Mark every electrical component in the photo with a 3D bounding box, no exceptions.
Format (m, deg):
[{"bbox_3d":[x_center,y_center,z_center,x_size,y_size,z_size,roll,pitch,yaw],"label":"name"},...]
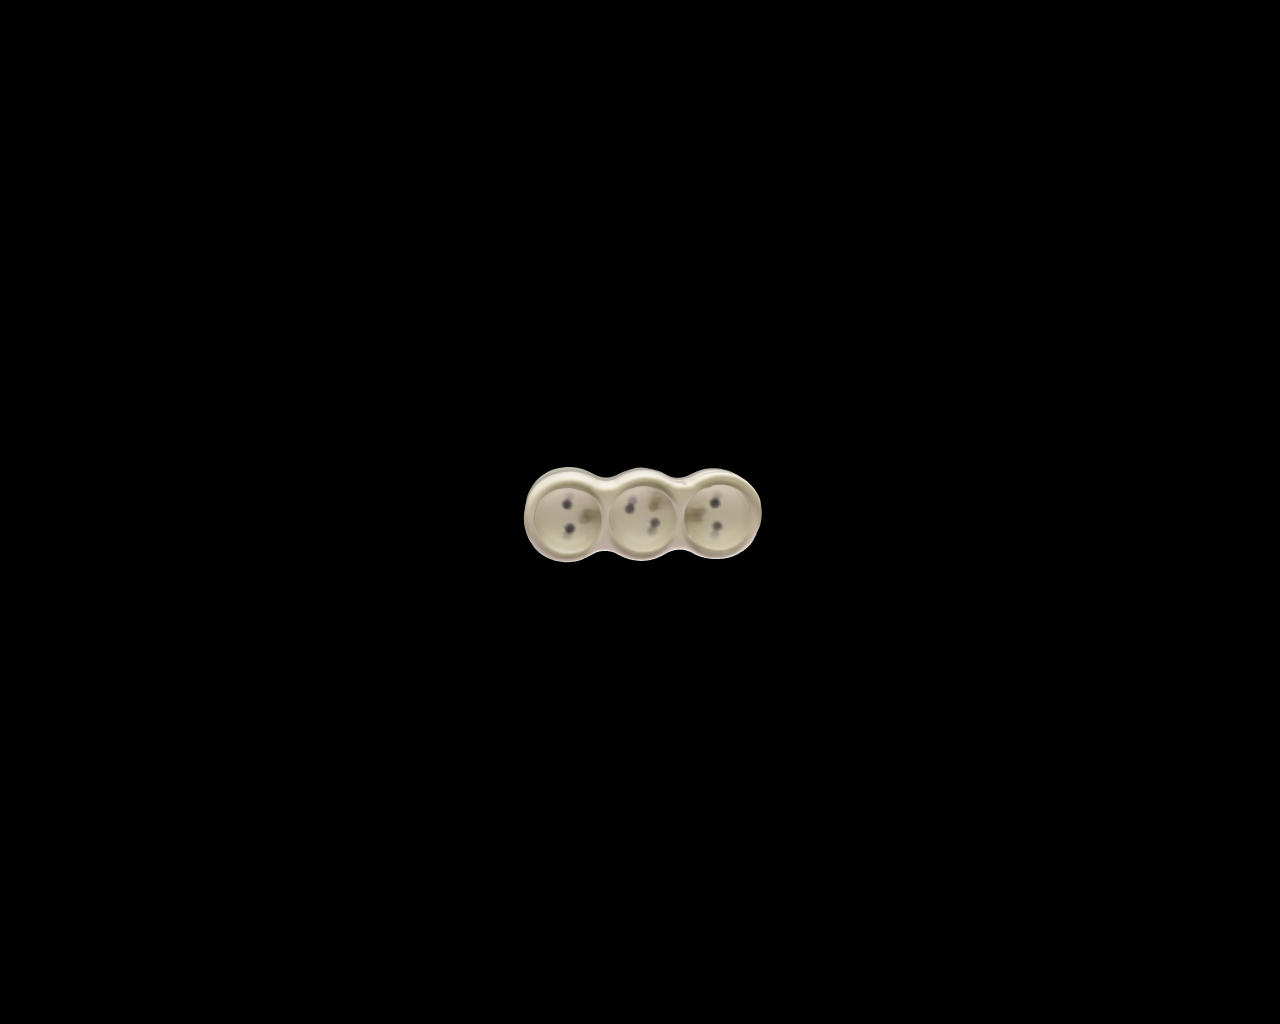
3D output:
[{"bbox_3d":[0.001,-0.003,0.650,0.138,0.052,0.074,0,12,-2],"label":"electrical component"}]
